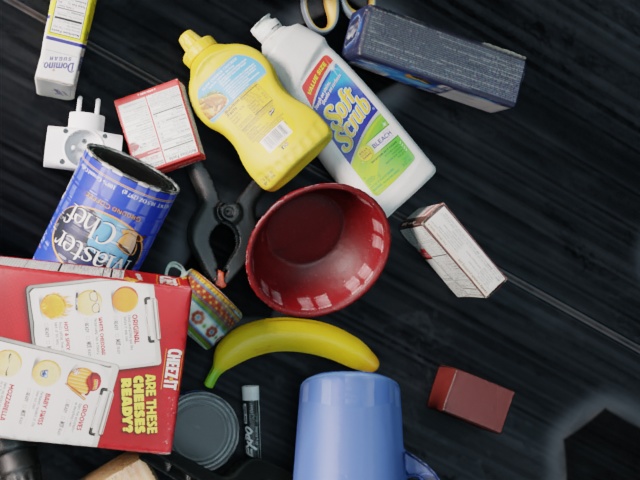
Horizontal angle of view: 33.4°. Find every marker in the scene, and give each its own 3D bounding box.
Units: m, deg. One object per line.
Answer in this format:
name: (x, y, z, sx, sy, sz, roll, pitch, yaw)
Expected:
marker: (-0.073, 0.219, 1.156, 0.020, 0.020, 0.121, -2, 88, -14)

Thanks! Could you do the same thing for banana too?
banana: (-0.031, 0.117, 1.165, 0.197, 0.037, 0.070, -3, 106, -12)

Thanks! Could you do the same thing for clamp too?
clamp: (-0.093, 0.265, 1.084, 0.209, 0.036, 0.164, -13, 83, -51)
clamp: (-0.110, -0.036, 1.151, 0.120, 0.039, 0.171, 15, 77, -6)

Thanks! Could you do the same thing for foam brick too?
foam brick: (0.169, 0.179, 1.199, 0.078, 0.053, 0.051, 23, 82, -11)

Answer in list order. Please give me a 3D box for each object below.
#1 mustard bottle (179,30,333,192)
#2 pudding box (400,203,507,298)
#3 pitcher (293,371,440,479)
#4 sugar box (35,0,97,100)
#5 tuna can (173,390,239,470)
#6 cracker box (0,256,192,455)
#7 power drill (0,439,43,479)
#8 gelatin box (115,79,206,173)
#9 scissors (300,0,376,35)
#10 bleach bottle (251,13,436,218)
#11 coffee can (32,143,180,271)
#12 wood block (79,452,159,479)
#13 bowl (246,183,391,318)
mustard bottle: (-0.082, -0.150, 1.133, 0.096, 0.058, 0.191, -43, 83, 5)
pudding box: (0.146, 0.014, 1.183, 0.039, 0.090, 0.113, -44, 97, -11)
pitcher: (0.041, 0.264, 1.102, 0.149, 0.145, 0.243, 19, 63, -40)
sugar box: (-0.254, -0.238, 1.098, 0.048, 0.093, 0.176, 9, 86, -13)
tuna can: (-0.130, 0.203, 1.135, 0.086, 0.034, 0.086, 1, 87, -13)
cracker box: (-0.236, 0.105, 1.003, 0.213, 0.072, 0.164, 7, 98, -10)
power drill: (-0.250, 0.160, 1.078, 0.187, 0.057, 0.184, -15, 74, -17)
gelatin box: (-0.168, -0.116, 1.128, 0.073, 0.030, 0.089, -19, 82, 6)
scissors: (0.019, -0.331, 1.208, 0.096, 0.016, 0.202, 3, 87, -15)
bleach bottle: (0.011, -0.139, 1.174, 0.102, 0.068, 0.251, -42, 95, -12)
coffee can: (-0.217, -0.012, 1.070, 0.102, 0.103, 0.140, 26, 100, -11)
wood block: (-0.171, 0.326, 1.090, 0.090, 0.091, 0.206, -30, 95, -12)
bowl: (-0.008, 0.001, 1.144, 0.162, 0.055, 0.162, -8, 121, -15)
